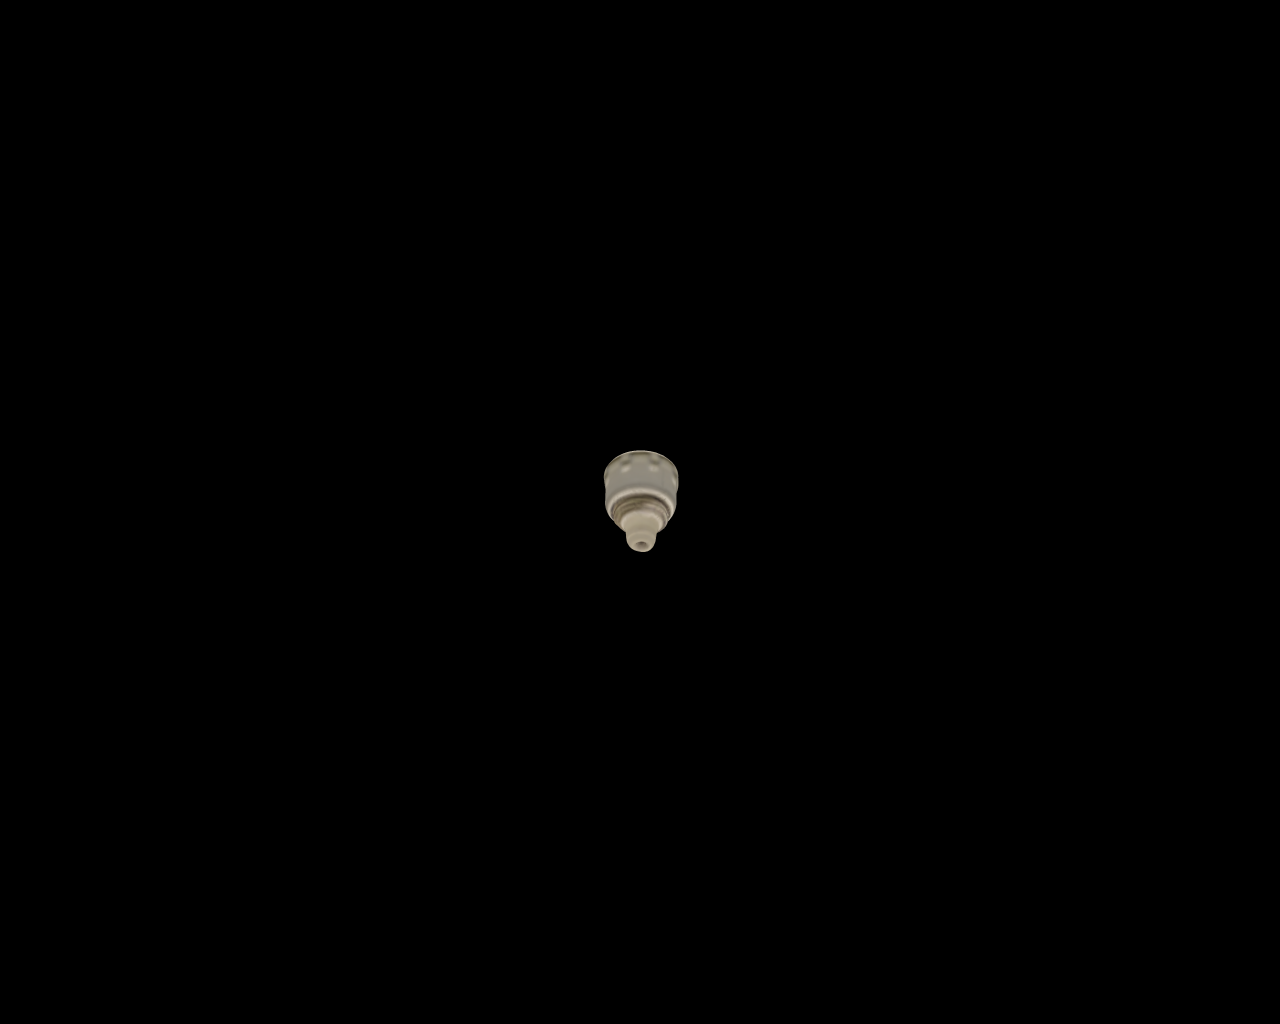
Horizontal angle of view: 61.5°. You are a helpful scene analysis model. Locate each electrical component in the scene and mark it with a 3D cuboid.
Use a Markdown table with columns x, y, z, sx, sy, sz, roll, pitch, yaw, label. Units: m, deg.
| x | y | z | sx | sy | sz | roll | pitch | yaw | label |
| --- | --- | --- | --- | --- | --- | --- | --- | --- | --- |
| 0.001 | -0.003 | 0.650 | 0.048 | 0.062 | 0.048 | 0 | -40 | 0 | electrical component |
